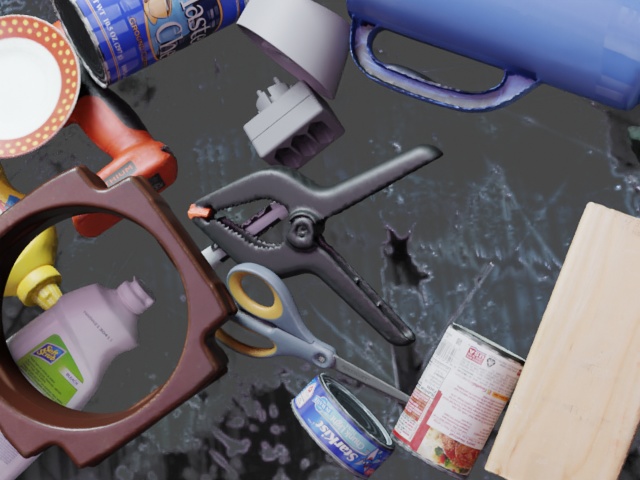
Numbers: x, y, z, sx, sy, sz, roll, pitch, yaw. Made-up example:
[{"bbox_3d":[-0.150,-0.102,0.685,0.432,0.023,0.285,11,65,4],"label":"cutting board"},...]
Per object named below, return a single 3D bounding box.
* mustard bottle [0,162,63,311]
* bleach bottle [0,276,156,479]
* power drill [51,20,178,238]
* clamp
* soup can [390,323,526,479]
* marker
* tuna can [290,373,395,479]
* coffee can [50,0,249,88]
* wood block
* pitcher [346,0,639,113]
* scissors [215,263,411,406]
[{"bbox_3d":[-0.295,-0.006,0.965,0.096,0.058,0.192,-42,74,-7],"label":"mustard bottle"},{"bbox_3d":[-0.241,0.128,0.925,0.251,0.068,0.102,-40,109,2],"label":"bleach bottle"},{"bbox_3d":[-0.229,-0.097,0.944,0.184,0.057,0.188,-35,77,-4],"label":"power drill"},{"bbox_3d":[-0.006,0.001,0.875,0.210,0.036,0.164,3,96,15],"label":"clamp"},{"bbox_3d":[0.107,0.123,0.824,0.068,0.068,0.102,28,91,18],"label":"soup can"},{"bbox_3d":[-0.052,-0.013,0.915,0.121,0.020,0.020,-35,75,10],"label":"marker"},{"bbox_3d":[0.019,0.146,0.839,0.034,0.086,0.086,-46,73,5],"label":"tuna can"},{"bbox_3d":[-0.143,-0.204,0.897,0.140,0.103,0.103,-30,74,-16],"label":"coffee can"},{"bbox_3d":[0.205,0.088,0.788,0.090,0.090,0.206,21,90,19],"label":"wood block"},{"bbox_3d":[0.147,-0.182,0.826,0.243,0.149,0.144,25,49,15],"label":"pitcher"},{"bbox_3d":[-0.002,0.077,0.870,0.202,0.016,0.096,14,121,19],"label":"scissors"}]
